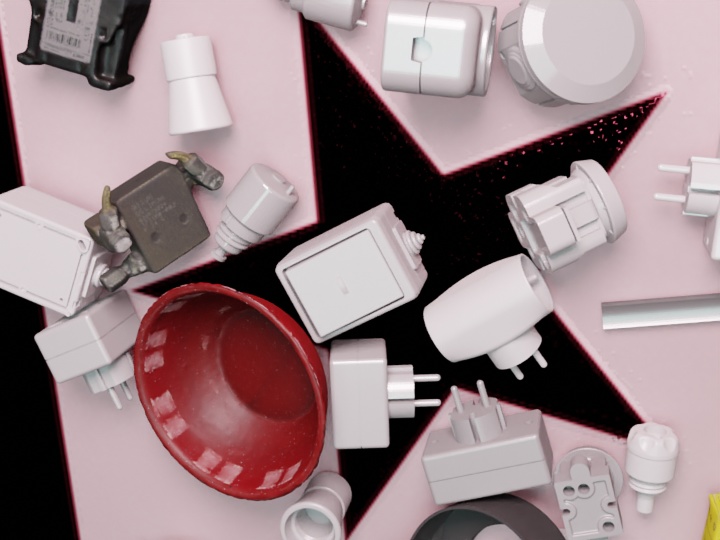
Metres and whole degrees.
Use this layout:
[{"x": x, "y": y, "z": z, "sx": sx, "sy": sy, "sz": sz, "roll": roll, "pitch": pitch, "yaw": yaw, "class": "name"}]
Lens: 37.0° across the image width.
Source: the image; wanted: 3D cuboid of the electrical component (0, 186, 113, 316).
[{"x": -0.216, "y": -0.013, "z": 0.769, "sx": 0.096, "sy": 0.061, "sz": 0.061, "roll": 22, "pitch": 108, "yaw": 5, "class": "electrical component"}]

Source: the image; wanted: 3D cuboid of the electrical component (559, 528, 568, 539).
[{"x": 0.148, "y": 0.217, "z": 0.767, "sx": 0.048, "sy": 0.048, "sz": 0.062, "roll": -15, "pitch": 94, "yaw": 15, "class": "electrical component"}]

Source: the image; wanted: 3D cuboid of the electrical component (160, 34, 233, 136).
[{"x": -0.113, "y": -0.126, "z": 0.728, "sx": 0.044, "sy": 0.044, "sz": 0.065, "roll": -7, "pitch": 99, "yaw": 13, "class": "electrical component"}]

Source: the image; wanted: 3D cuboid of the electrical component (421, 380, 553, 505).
[{"x": 0.084, "y": 0.113, "z": 0.749, "sx": 0.083, "sy": 0.047, "sz": 0.075, "roll": -14, "pitch": 102, "yaw": 15, "class": "electrical component"}]

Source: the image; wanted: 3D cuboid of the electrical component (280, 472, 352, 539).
[{"x": -0.029, "y": 0.174, "z": 0.780, "sx": 0.044, "sy": 0.065, "sz": 0.044, "roll": 3, "pitch": 105, "yaw": 11, "class": "electrical component"}]

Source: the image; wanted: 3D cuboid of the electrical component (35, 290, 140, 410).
[{"x": -0.187, "y": 0.064, "z": 0.782, "sx": 0.047, "sy": 0.065, "sz": 0.076, "roll": -21, "pitch": 100, "yaw": 16, "class": "electrical component"}]

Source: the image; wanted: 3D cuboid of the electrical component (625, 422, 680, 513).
[{"x": 0.199, "y": 0.138, "z": 0.739, "sx": 0.035, "sy": 0.035, "sz": 0.061, "roll": 6, "pitch": 109, "yaw": 10, "class": "electrical component"}]

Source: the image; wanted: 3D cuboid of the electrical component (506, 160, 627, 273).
[{"x": 0.133, "y": -0.035, "z": 0.688, "sx": 0.057, "sy": 0.078, "sz": 0.058, "roll": -25, "pitch": 97, "yaw": -2, "class": "electrical component"}]

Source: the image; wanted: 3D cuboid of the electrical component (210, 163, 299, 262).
[{"x": -0.077, "y": -0.038, "z": 0.745, "sx": 0.040, "sy": 0.040, "sz": 0.078, "roll": 40, "pitch": 109, "yaw": -1, "class": "electrical component"}]

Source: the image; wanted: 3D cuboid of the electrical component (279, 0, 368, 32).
[{"x": -0.030, "y": -0.182, "z": 0.695, "sx": 0.078, "sy": 0.040, "sz": 0.040, "roll": 17, "pitch": 108, "yaw": 7, "class": "electrical component"}]

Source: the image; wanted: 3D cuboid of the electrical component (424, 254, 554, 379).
[{"x": 0.097, "y": 0.040, "z": 0.729, "sx": 0.077, "sy": 0.043, "sz": 0.079, "roll": -30, "pitch": 106, "yaw": 22, "class": "electrical component"}]

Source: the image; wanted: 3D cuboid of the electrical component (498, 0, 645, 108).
[{"x": 0.128, "y": -0.139, "z": 0.655, "sx": 0.080, "sy": 0.051, "sz": 0.080, "roll": 0, "pitch": 91, "yaw": -16, "class": "electrical component"}]

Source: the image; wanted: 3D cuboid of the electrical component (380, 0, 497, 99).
[{"x": 0.051, "y": -0.137, "z": 0.662, "sx": 0.059, "sy": 0.095, "sz": 0.053, "roll": 8, "pitch": 106, "yaw": 10, "class": "electrical component"}]

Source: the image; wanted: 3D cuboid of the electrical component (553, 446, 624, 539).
[{"x": 0.157, "y": 0.151, "z": 0.740, "sx": 0.048, "sy": 0.055, "sz": 0.066, "roll": -13, "pitch": 102, "yaw": 15, "class": "electrical component"}]

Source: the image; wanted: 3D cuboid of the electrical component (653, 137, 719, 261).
[{"x": 0.224, "y": -0.051, "z": 0.675, "sx": 0.076, "sy": 0.047, "sz": 0.083, "roll": 7, "pitch": 106, "yaw": 9, "class": "electrical component"}]

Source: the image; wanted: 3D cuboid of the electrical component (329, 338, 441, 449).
[{"x": 0.019, "y": 0.086, "z": 0.756, "sx": 0.077, "sy": 0.047, "sz": 0.065, "roll": -2, "pitch": 105, "yaw": 0, "class": "electrical component"}]

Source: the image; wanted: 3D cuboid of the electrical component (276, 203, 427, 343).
[{"x": 0.000, "y": 0.000, "z": 0.728, "sx": 0.096, "sy": 0.061, "sz": 0.061, "roll": -26, "pitch": 99, "yaw": 17, "class": "electrical component"}]
